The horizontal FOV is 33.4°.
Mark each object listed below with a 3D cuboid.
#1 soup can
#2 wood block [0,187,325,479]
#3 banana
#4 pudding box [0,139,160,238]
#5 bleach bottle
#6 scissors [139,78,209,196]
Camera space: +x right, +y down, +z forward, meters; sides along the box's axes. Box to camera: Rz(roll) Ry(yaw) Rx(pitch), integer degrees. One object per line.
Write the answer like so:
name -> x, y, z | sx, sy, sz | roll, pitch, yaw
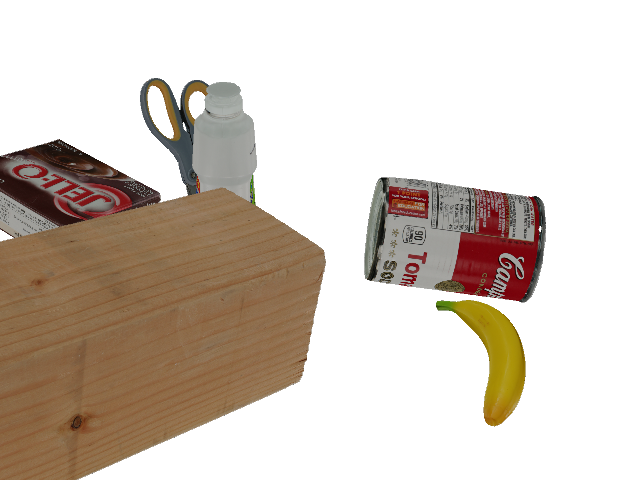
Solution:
soup can -> 0.083, -0.001, 0.672 | 0.102, 0.068, 0.068 | 8, 0, -3
wood block -> -0.105, 0.048, 0.543 | 0.090, 0.091, 0.205 | 32, 33, 34
banana -> 0.181, 0.120, 1.130 | 0.069, 0.037, 0.198 | -24, 34, 4
pudding box -> -0.187, -0.029, 0.769 | 0.114, 0.039, 0.089 | 25, 30, 29
bleach bottle -> -0.084, -0.024, 0.942 | 0.068, 0.251, 0.102 | -1, 34, -5
scissors -> -0.126, -0.083, 1.131 | 0.096, 0.202, 0.016 | -33, 13, -34
